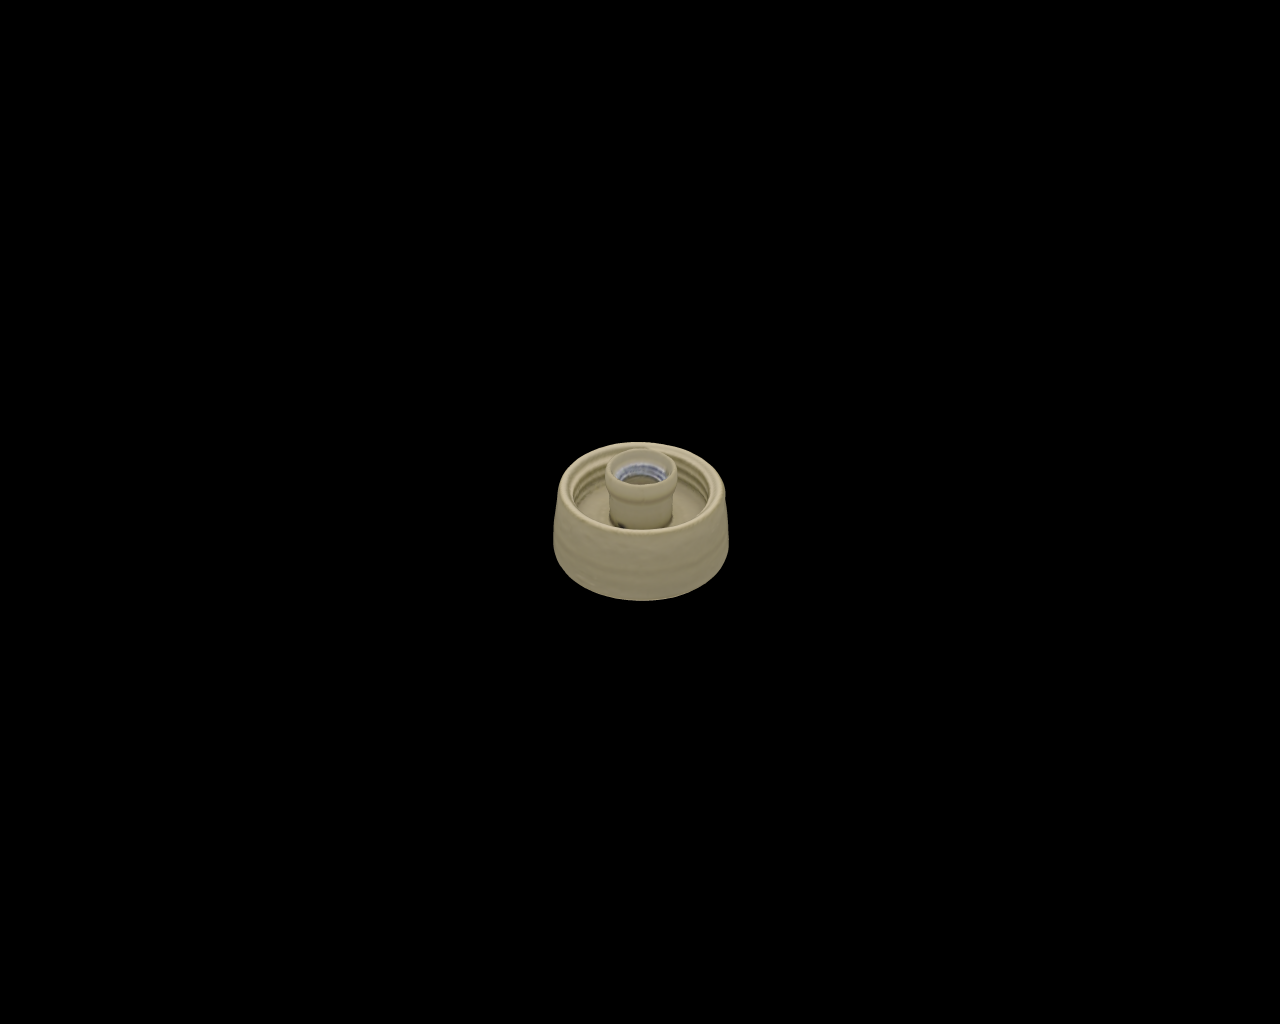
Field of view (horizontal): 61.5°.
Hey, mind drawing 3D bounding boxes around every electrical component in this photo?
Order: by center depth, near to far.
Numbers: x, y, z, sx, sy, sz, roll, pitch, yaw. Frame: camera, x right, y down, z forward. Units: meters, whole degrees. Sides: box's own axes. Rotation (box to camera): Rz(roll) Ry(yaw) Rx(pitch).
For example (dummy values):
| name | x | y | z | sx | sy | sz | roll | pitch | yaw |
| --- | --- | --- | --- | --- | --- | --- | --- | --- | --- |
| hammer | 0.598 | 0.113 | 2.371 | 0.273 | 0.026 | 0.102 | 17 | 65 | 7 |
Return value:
| name | x | y | z | sx | sy | sz | roll | pitch | yaw |
| --- | --- | --- | --- | --- | --- | --- | --- | --- | --- |
| electrical component | 0.001 | -0.003 | 0.650 | 0.108 | 0.060 | 0.108 | 0 | 35 | 0 |
